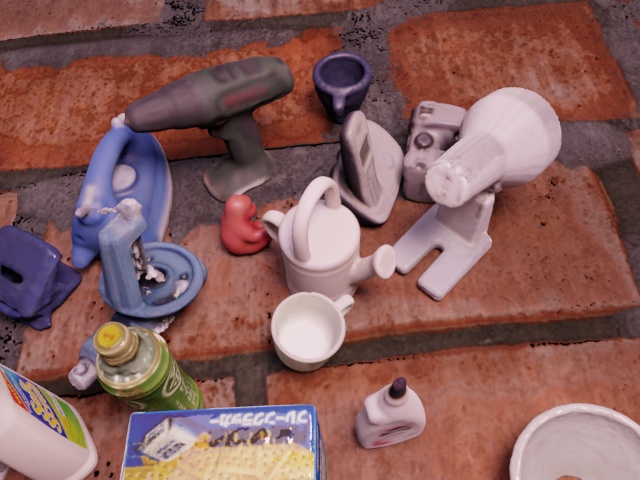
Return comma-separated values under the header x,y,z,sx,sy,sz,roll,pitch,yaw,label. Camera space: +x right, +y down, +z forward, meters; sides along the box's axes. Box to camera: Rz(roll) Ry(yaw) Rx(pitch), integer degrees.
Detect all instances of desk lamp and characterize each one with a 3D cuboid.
x,y,z,sx,sy,sz,roll,pitch,yaw,label
0.187,-0.060,0.713,0.117,0.214,0.203,37,67,23,desk lamp

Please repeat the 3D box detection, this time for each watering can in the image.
x,y,z,sx,sy,sz,roll,pitch,yaw,label
0.007,0.001,0.697,0.172,0.194,0.101,4,58,6,watering can

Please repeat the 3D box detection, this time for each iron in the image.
x,y,z,sx,sy,sz,roll,pitch,yaw,label
-0.280,-0.090,0.801,0.118,0.141,0.258,0,58,4,iron

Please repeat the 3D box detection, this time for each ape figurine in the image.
x,y,z,sx,sy,sz,roll,pitch,yaw,label
-0.105,-0.027,0.781,0.076,0.092,0.077,-30,61,-15,ape figurine

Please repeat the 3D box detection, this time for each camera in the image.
x,y,z,sx,sy,sz,roll,pitch,yaw,label
0.193,-0.134,0.827,0.136,0.101,0.143,8,59,9,camera

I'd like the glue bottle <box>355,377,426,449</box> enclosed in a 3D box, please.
x,y,z,sx,sy,sz,roll,pitch,yaw,label
0.076,0.176,0.595,0.078,0.173,0.037,-16,58,-6,glue bottle

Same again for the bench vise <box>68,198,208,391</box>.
x,y,z,sx,sy,sz,roll,pitch,yaw,label
-0.208,0.067,0.652,0.121,0.220,0.207,6,58,8,bench vise

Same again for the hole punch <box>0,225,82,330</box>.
x,y,z,sx,sy,sz,roll,pitch,yaw,label
-0.388,0.049,0.750,0.108,0.091,0.101,23,62,17,hole punch

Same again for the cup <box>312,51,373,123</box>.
x,y,z,sx,sy,sz,roll,pitch,yaw,label
0.035,-0.220,0.893,0.091,0.095,0.118,2,58,5,cup

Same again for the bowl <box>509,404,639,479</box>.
x,y,z,sx,sy,sz,roll,pitch,yaw,label
0.273,0.260,0.590,0.167,0.075,0.167,-1,58,2,bowl

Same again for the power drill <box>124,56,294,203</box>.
x,y,z,sx,sy,sz,roll,pitch,yaw,label
-0.135,-0.151,0.792,0.230,0.208,0.075,-34,62,-17,power drill

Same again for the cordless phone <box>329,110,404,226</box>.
x,y,z,sx,sy,sz,roll,pitch,yaw,label
0.065,-0.122,0.776,0.094,0.185,0.147,12,59,11,cordless phone
